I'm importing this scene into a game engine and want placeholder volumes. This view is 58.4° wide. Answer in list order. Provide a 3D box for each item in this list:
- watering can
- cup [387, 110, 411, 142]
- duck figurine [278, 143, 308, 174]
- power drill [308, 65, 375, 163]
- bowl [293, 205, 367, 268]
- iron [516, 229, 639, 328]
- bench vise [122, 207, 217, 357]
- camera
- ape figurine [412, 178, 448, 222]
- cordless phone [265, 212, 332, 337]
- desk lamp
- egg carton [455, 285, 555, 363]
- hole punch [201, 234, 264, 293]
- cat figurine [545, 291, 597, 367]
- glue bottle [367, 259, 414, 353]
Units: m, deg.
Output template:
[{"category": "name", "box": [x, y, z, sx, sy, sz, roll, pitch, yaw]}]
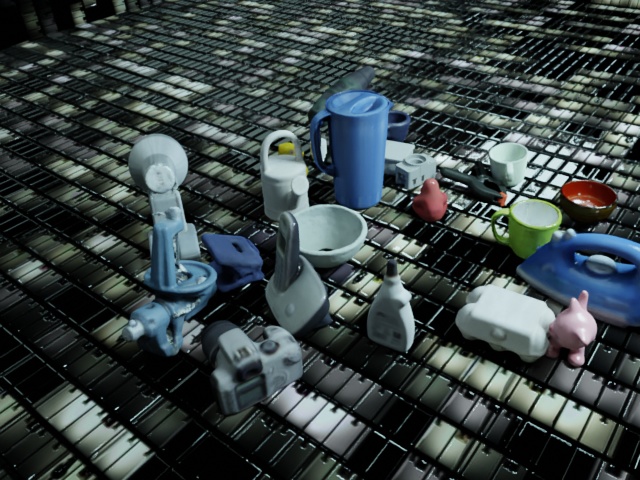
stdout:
[{"category": "watering can", "box": [-0.073, -0.141, 1.229, 0.172, 0.194, 0.101, 27, 46, 34]}, {"category": "cup", "box": [0.179, -0.267, 1.463, 0.091, 0.095, 0.118, 15, 40, 23]}, {"category": "duck figurine", "box": [-0.082, -0.196, 1.394, 0.104, 0.086, 0.077, 8, 38, 15]}, {"category": "power drill", "box": [0.061, -0.304, 1.426, 0.075, 0.209, 0.230, 24, 44, 31]}, {"category": "bowl", "box": [0.010, 0.004, 1.128, 0.167, 0.075, 0.167, -2, 37, 2]}, {"category": "iron", "box": [0.476, 0.044, 0.988, 0.257, 0.141, 0.119, 19, 42, 27]}, {"category": "bench vise", "box": [-0.241, 0.070, 0.935, 0.121, 0.220, 0.207, 1, 37, 6]}, {"category": "camera", "box": [-0.118, 0.172, 0.889, 0.143, 0.101, 0.136, -23, 41, -25]}, {"category": "ape figurine", "box": [0.237, -0.091, 1.227, 0.077, 0.092, 0.076, -1, 37, 3]}, {"category": "cordless phone", "box": [-0.042, 0.057, 0.968, 0.094, 0.185, 0.147, -18, 39, -19]}, {"category": "desk lamp", "box": [-0.311, -0.087, 1.156, 0.118, 0.214, 0.202, -13, 38, -13]}, {"category": "egg carton", "box": [0.303, 0.135, 0.937, 0.150, 0.069, 0.107, 18, 42, 26]}, {"category": "hole punch", "box": [-0.166, 0.030, 1.092, 0.101, 0.091, 0.108, -21, 40, -22]}, {"category": "cat figurine", "box": [0.398, 0.132, 0.895, 0.067, 0.118, 0.128, 18, 42, 26]}, {"category": "glue bottle", "box": [0.114, 0.100, 0.910, 0.078, 0.173, 0.037, 19, 42, 26]}]
